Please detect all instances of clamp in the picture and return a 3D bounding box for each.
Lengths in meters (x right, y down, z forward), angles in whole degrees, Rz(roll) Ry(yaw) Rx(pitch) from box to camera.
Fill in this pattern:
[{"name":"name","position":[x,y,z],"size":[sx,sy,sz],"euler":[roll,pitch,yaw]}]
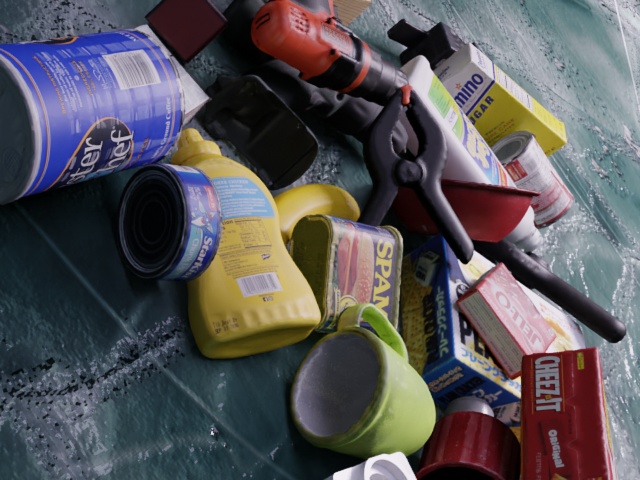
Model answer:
[{"name":"clamp","position":[0.070,-0.053,0.973],"size":[0.120,0.039,0.171],"euler":[-9,85,-17]},{"name":"clamp","position":[0.232,0.036,1.167],"size":[0.210,0.036,0.164],"euler":[35,5,4]}]

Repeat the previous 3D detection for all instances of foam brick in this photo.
[{"name":"foam brick","position":[-0.117,-0.193,0.941],"size":[0.053,0.051,0.078],"euler":[47,2,-9]}]

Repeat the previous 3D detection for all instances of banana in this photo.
[{"name":"banana","position":[-0.013,-0.015,0.942],"size":[0.197,0.037,0.069],"euler":[-13,71,-55]}]

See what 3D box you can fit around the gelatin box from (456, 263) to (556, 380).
[{"name":"gelatin box","position":[0.170,0.072,0.966],"size":[0.089,0.030,0.073],"euler":[54,33,2]}]

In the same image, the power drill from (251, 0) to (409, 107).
[{"name":"power drill","position":[0.008,-0.224,0.997],"size":[0.184,0.057,0.187],"euler":[20,51,-43]}]

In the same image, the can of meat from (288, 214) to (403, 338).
[{"name":"can of meat","position":[0.019,0.032,0.894],"size":[0.083,0.058,0.102],"euler":[12,80,-42]}]

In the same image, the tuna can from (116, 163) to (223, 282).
[{"name":"tuna can","position":[-0.111,-0.013,0.773],"size":[0.033,0.086,0.086],"euler":[4,56,-46]}]

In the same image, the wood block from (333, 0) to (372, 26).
[{"name":"wood block","position":[-0.043,-0.314,1.140],"size":[0.090,0.091,0.206],"euler":[-2,61,-50]}]

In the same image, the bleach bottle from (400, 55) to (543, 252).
[{"name":"bleach bottle","position":[0.166,-0.087,1.212],"size":[0.250,0.068,0.102],"euler":[47,30,-14]}]

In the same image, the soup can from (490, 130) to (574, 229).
[{"name":"soup can","position":[0.250,-0.072,1.277],"size":[0.102,0.069,0.068],"euler":[51,31,-22]}]

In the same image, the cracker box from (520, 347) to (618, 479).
[{"name":"cracker box","position":[0.211,0.221,0.878],"size":[0.164,0.072,0.213],"euler":[-79,157,-50]}]

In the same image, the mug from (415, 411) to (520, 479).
[{"name":"mug","position":[0.123,0.203,0.868],"size":[0.081,0.093,0.117],"euler":[-61,137,-60]}]

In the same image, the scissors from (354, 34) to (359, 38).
[{"name":"scissors","position":[0.006,-0.259,1.218],"size":[0.096,0.016,0.202],"euler":[4,57,-51]}]

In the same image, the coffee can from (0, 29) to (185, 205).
[{"name":"coffee can","position":[-0.177,-0.089,0.736],"size":[0.140,0.103,0.103],"euler":[-23,78,-51]}]

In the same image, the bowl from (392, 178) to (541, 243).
[{"name":"bowl","position":[0.137,-0.030,1.074],"size":[0.161,0.162,0.055],"euler":[6,91,-49]}]

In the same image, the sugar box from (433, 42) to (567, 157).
[{"name":"sugar box","position":[0.207,-0.152,1.294],"size":[0.176,0.093,0.048],"euler":[32,38,-27]}]

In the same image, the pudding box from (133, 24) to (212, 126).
[{"name":"pudding box","position":[-0.151,-0.122,0.872],"size":[0.090,0.039,0.113],"euler":[50,35,-5]}]

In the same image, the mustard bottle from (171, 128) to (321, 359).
[{"name":"mustard bottle","position":[-0.075,-0.005,0.831],"size":[0.096,0.058,0.192],"euler":[-9,64,-28]}]
